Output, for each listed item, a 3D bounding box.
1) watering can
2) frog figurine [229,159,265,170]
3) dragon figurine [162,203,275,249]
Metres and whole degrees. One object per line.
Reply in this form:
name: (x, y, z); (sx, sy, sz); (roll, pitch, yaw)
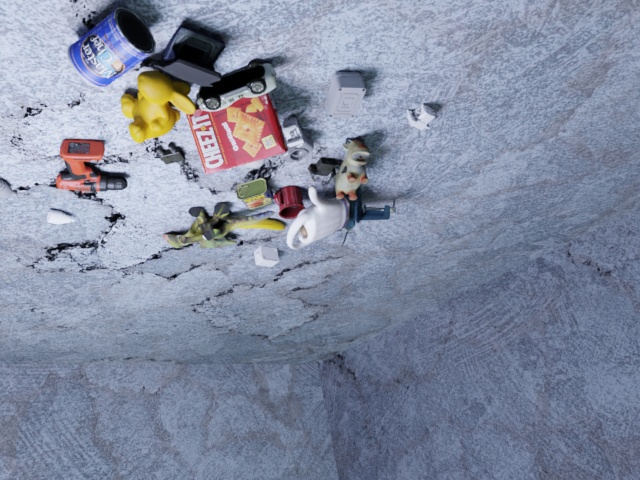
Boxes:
watering can: (0.005, -0.083, 1.657); (0.227, 0.105, 0.340); (-24, 157, -32)
frog figurine: (-0.206, -0.255, 1.427); (0.135, 0.123, 0.161); (-38, 180, 27)
dragon figurine: (-0.351, -0.030, 1.796); (0.410, 0.124, 0.239); (-6, 165, -2)
